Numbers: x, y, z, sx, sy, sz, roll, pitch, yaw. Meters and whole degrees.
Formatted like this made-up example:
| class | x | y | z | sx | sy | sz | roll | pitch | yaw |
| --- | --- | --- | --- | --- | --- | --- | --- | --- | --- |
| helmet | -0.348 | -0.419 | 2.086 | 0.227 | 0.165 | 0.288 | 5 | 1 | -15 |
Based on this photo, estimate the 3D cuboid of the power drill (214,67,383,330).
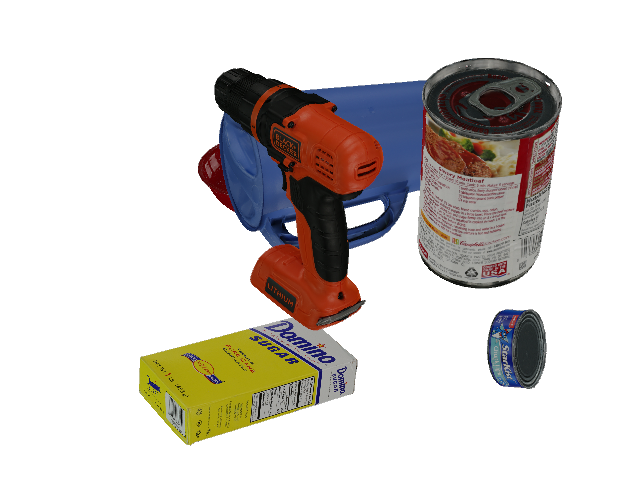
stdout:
| class | x | y | z | sx | sy | sz | roll | pitch | yaw |
| --- | --- | --- | --- | --- | --- | --- | --- | --- | --- |
| power drill | -0.024 | -0.035 | 0.866 | 0.057 | 0.188 | 0.185 | -24 | 40 | -29 |

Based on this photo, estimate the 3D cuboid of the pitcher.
| class | x | y | z | sx | sy | sz | roll | pitch | yaw |
| --- | --- | --- | --- | --- | --- | --- | --- | --- | --- |
| pitcher | 0.030 | -0.084 | 1.066 | 0.242 | 0.149 | 0.145 | -11 | 24 | -19 |

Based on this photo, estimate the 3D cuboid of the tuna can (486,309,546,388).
| class | x | y | z | sx | sy | sz | roll | pitch | yaw |
| --- | --- | --- | --- | --- | --- | --- | --- | --- | --- |
| tuna can | 0.214 | 0.117 | 1.162 | 0.034 | 0.086 | 0.086 | -1 | -1 | 34 |

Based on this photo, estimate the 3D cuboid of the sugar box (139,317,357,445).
| class | x | y | z | sx | sy | sz | roll | pitch | yaw |
| --- | --- | --- | --- | --- | --- | --- | --- | --- | --- |
| sugar box | -0.064 | 0.121 | 0.961 | 0.175 | 0.048 | 0.093 | -15 | 33 | -32 |

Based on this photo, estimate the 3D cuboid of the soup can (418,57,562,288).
| class | x | y | z | sx | sy | sz | roll | pitch | yaw |
| --- | --- | --- | --- | --- | --- | --- | --- | --- | --- |
| soup can | 0.085 | -0.033 | 0.554 | 0.068 | 0.102 | 0.068 | -1 | 42 | 1 |

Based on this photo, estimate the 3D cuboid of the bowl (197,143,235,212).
| class | x | y | z | sx | sy | sz | roll | pitch | yaw |
| --- | --- | --- | --- | --- | --- | --- | --- | --- | --- |
| bowl | -0.069 | -0.073 | 1.317 | 0.162 | 0.055 | 0.162 | -2 | 34 | 1 |
